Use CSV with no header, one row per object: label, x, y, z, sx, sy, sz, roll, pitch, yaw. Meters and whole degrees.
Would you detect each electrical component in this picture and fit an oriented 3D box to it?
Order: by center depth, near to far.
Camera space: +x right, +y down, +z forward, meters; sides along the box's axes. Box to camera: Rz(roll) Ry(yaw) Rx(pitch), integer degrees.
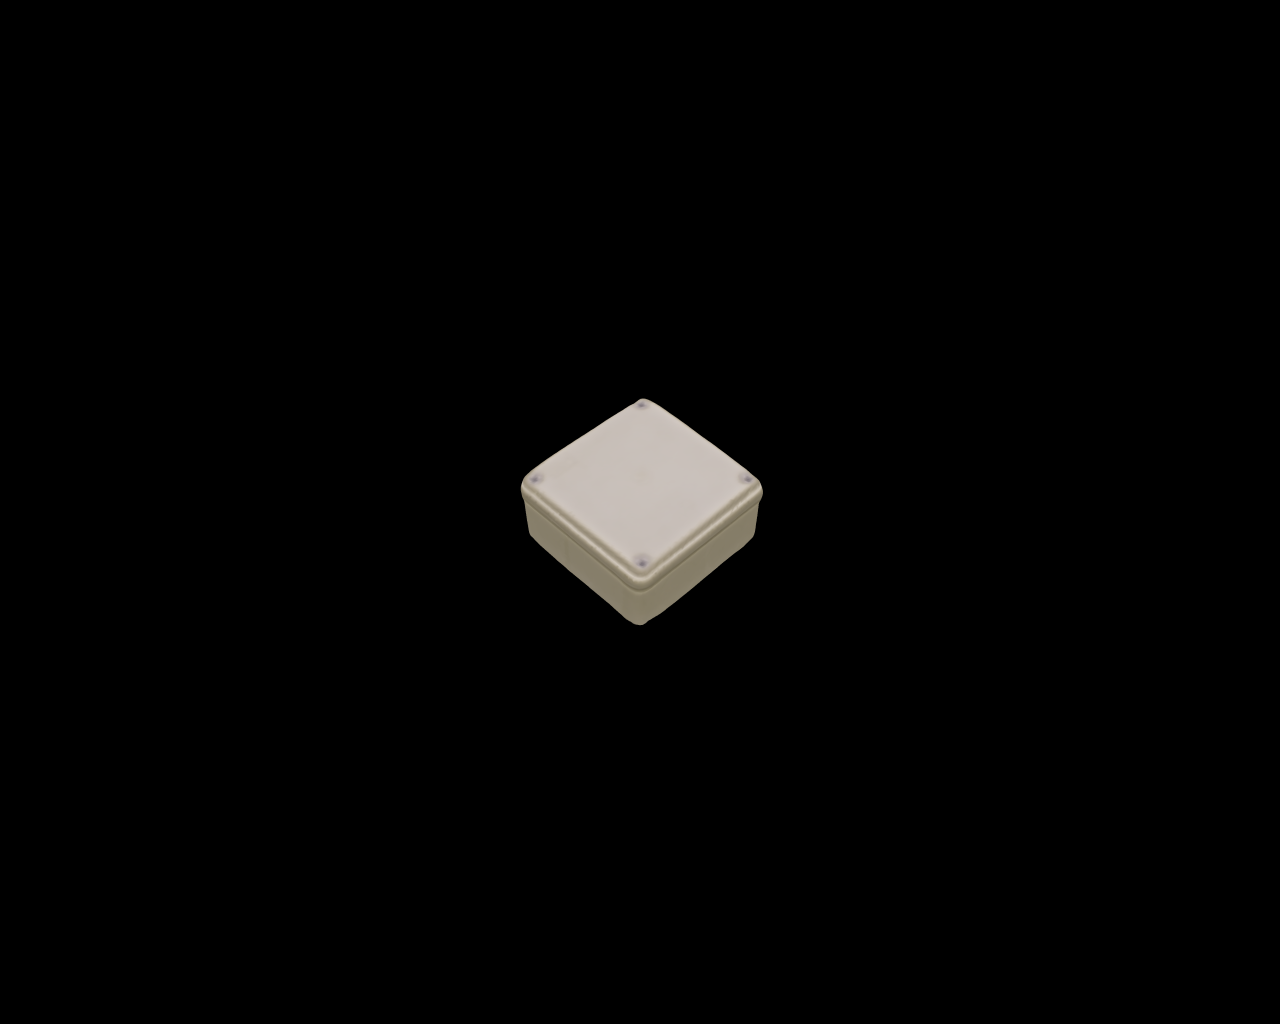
electrical component,0.001,-0.003,0.650,0.109,0.056,0.109,-36,58,-27
